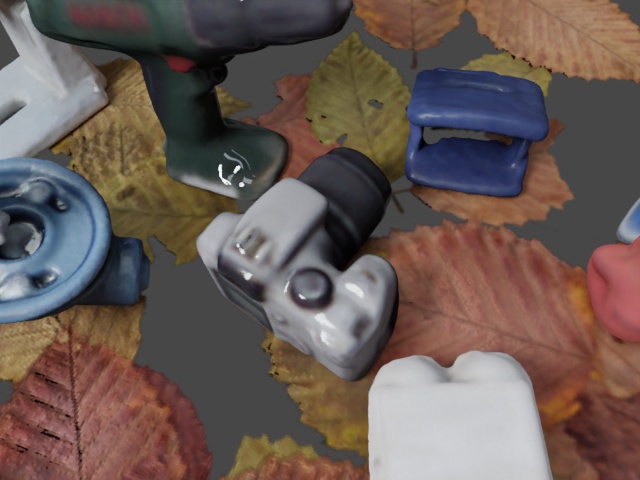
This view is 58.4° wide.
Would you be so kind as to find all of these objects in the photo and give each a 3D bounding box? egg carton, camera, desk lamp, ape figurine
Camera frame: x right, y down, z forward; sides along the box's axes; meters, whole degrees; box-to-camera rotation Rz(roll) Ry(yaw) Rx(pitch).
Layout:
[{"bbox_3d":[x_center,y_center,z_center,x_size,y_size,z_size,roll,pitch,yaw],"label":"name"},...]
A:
[{"bbox_3d":[0.082,0.141,0.341,0.107,0.069,0.150,-4,62,2],"label":"egg carton"},{"bbox_3d":[0.004,0.001,0.403,0.143,0.101,0.137,33,68,19],"label":"camera"},{"bbox_3d":[-0.250,-0.192,0.460,0.117,0.214,0.203,35,69,20],"label":"desk lamp"},{"bbox_3d":[0.223,0.023,0.383,0.077,0.092,0.076,33,69,20],"label":"ape figurine"}]

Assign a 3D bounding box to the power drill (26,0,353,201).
[{"bbox_3d":[-0.083,-0.119,0.413,0.229,0.208,0.076,16,64,12],"label":"power drill"}]

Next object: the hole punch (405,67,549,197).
[{"bbox_3d":[0.120,-0.101,0.456,0.108,0.091,0.101,9,63,8],"label":"hole punch"}]

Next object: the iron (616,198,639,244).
[{"bbox_3d":[0.351,-0.066,0.394,0.258,0.141,0.118,-16,62,-5],"label":"iron"}]

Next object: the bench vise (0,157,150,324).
[{"bbox_3d":[-0.234,0.001,0.351,0.207,0.220,0.121,-20,62,-7],"label":"bench vise"}]
